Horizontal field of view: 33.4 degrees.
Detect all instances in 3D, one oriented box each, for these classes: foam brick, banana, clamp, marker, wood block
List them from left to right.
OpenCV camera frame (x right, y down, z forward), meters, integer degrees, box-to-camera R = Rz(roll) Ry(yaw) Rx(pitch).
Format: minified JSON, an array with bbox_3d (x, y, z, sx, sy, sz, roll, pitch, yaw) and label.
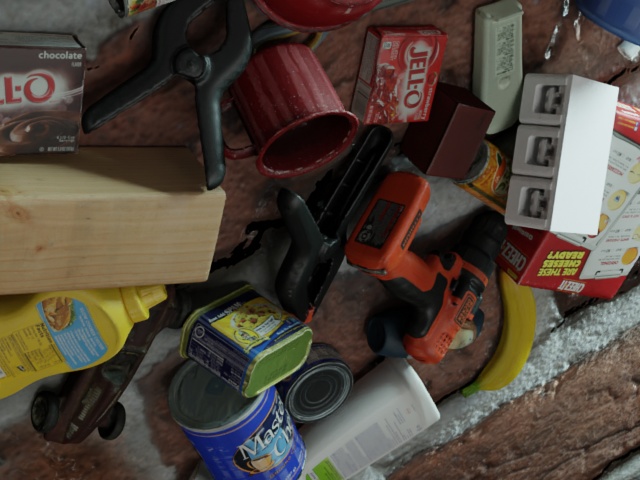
[{"bbox_3d":[-0.193,-0.018,0.869,0.205,0.091,0.090,-3,123,-31],"label":"wood block"},{"bbox_3d":[-0.114,-0.136,0.848,0.120,0.039,0.171,16,89,-15],"label":"clamp"},{"bbox_3d":[-0.007,0.001,1.008,0.164,0.036,0.210,-30,147,-49],"label":"clamp"},{"bbox_3d":[0.123,-0.106,1.033,0.052,0.051,0.078,6,118,-37],"label":"foam brick"},{"bbox_3d":[0.223,0.112,1.264,0.069,0.037,0.198,-8,126,-28],"label":"banana"},{"bbox_3d":[0.359,-0.238,1.109,0.121,0.020,0.020,-46,134,4],"label":"marker"}]

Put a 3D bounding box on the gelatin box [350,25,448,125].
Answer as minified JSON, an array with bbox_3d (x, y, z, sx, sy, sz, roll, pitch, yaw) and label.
[{"bbox_3d":[0.073,-0.152,0.982,0.073,0.030,0.089,-7,125,-29],"label":"gelatin box"}]

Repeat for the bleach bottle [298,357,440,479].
[{"bbox_3d":[0.010,0.233,1.201,0.251,0.068,0.102,-34,133,-4],"label":"bleach bottle"}]

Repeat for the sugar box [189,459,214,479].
[{"bbox_3d":[-0.130,0.335,1.170,0.093,0.048,0.176,26,111,-5],"label":"sugar box"}]

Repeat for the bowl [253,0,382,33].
[{"bbox_3d":[0.016,-0.238,0.852,0.161,0.055,0.162,-15,121,-26],"label":"bowl"}]

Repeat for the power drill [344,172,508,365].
[{"bbox_3d":[0.114,0.012,1.079,0.187,0.057,0.184,46,67,-43],"label":"power drill"}]

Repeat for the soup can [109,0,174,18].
[{"bbox_3d":[-0.112,-0.214,0.794,0.102,0.069,0.068,-24,131,-16],"label":"soup can"}]

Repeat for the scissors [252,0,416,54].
[{"bbox_3d":[0.022,-0.214,0.915,0.201,0.016,0.096,-30,133,-11],"label":"scissors"}]

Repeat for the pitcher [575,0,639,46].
[{"bbox_3d":[0.331,-0.300,0.971,0.149,0.145,0.243,18,116,-16],"label":"pitcher"}]

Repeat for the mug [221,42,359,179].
[{"bbox_3d":[-0.037,-0.106,0.895,0.117,0.081,0.093,-23,158,-7],"label":"mug"}]

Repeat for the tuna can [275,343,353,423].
[{"bbox_3d":[-0.008,0.156,1.151,0.086,0.034,0.086,-16,128,-22],"label":"tuna can"}]

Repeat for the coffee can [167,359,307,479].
[{"bbox_3d":[-0.082,0.188,1.081,0.102,0.103,0.140,-31,133,-10],"label":"coffee can"}]

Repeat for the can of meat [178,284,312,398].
[{"bbox_3d":[-0.068,0.096,1.012,0.101,0.084,0.057,-27,139,-48],"label":"can of meat"}]

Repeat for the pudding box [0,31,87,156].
[{"bbox_3d":[-0.238,-0.111,0.808,0.113,0.039,0.090,-6,124,-29],"label":"pudding box"}]

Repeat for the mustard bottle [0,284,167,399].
[{"bbox_3d":[-0.223,0.072,0.906,0.191,0.058,0.096,-18,125,0],"label":"mustard bottle"}]

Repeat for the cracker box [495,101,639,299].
[{"bbox_3d":[0.304,-0.047,1.178,0.163,0.072,0.214,10,117,-36],"label":"cracker box"}]
